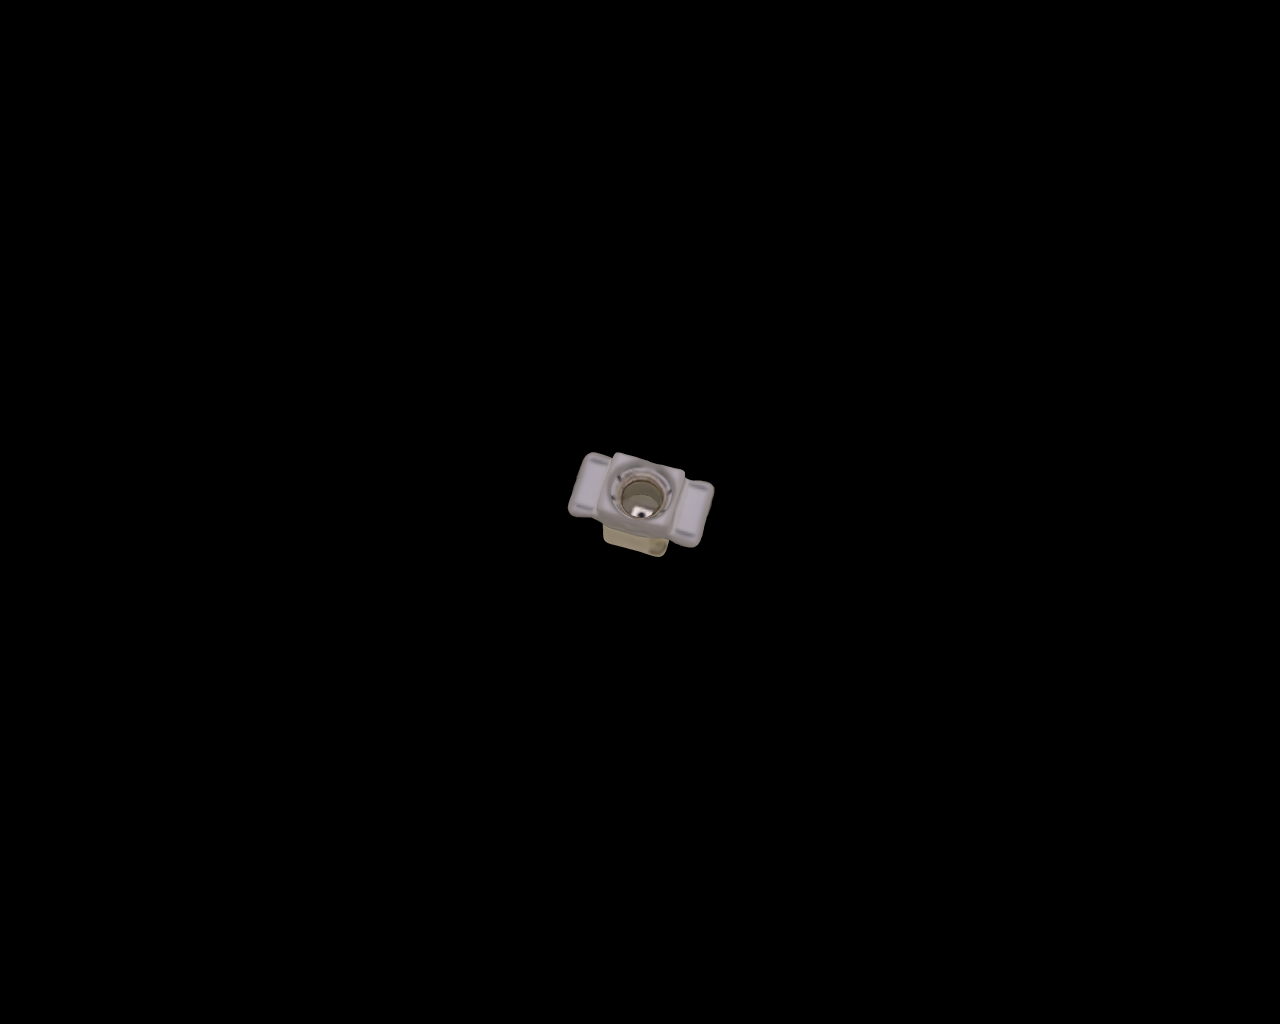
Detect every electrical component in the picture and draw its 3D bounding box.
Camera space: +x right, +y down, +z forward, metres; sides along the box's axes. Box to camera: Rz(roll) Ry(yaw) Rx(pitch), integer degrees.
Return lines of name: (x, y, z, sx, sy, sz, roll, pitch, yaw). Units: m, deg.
electrical component: (0.001, -0.003, 0.650, 0.081, 0.042, 0.063, 17, -22, 7)
